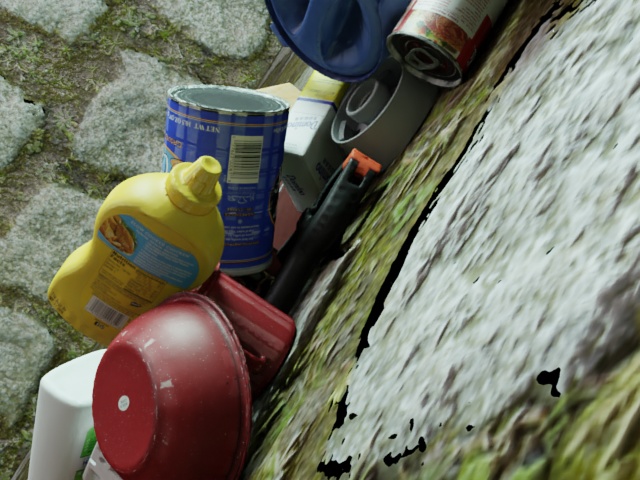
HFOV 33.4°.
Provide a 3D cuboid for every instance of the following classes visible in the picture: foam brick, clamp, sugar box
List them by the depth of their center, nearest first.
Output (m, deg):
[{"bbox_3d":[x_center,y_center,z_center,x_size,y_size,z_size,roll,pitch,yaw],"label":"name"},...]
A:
[{"bbox_3d":[-0.006,0.001,0.895,0.172,0.039,0.120,-57,14,40],"label":"clamp"},{"bbox_3d":[0.018,-0.117,0.995,0.176,0.048,0.093,-59,-34,-26],"label":"sugar box"},{"bbox_3d":[-0.037,-0.013,1.034,0.078,0.051,0.053,-62,12,-29],"label":"foam brick"}]

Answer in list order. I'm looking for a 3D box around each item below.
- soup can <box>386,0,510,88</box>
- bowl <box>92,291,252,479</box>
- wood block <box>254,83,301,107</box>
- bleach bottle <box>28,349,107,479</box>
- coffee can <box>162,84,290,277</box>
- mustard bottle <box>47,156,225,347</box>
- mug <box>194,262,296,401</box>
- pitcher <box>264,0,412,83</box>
[{"bbox_3d":[0.107,-0.182,0.848,0.102,0.068,0.069,-58,10,-13],"label":"soup can"},{"bbox_3d":[-0.115,0.116,0.752,0.162,0.055,0.162,-5,83,50],"label":"bowl"},{"bbox_3d":[-0.058,-0.101,1.147,0.091,0.090,0.205,-53,-6,20],"label":"wood block"},{"bbox_3d":[-0.228,0.232,1.002,0.102,0.068,0.251,-21,-48,-53],"label":"bleach bottle"},{"bbox_3d":[-0.084,-0.052,0.902,0.103,0.103,0.140,-90,7,-72],"label":"coffee can"},{"bbox_3d":[-0.127,0.005,0.805,0.192,0.096,0.058,-49,13,37],"label":"mustard bottle"},{"bbox_3d":[-0.071,0.078,0.831,0.093,0.081,0.117,-57,10,-4],"label":"mug"},{"bbox_3d":[0.067,-0.254,0.949,0.242,0.149,0.145,-42,-32,-30],"label":"pitcher"}]
